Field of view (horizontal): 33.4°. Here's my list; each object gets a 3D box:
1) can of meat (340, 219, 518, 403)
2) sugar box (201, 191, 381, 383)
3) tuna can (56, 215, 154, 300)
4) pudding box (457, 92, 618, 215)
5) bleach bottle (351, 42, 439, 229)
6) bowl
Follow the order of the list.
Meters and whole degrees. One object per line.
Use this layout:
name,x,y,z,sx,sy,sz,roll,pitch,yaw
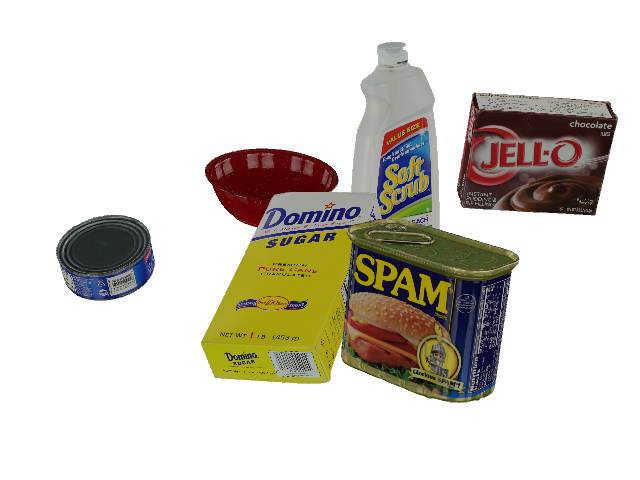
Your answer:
can of meat,0.061,0.041,0.635,0.102,0.084,0.057,18,22,38
sugar box,-0.017,0.031,0.826,0.093,0.048,0.176,1,44,20
tuna can,-0.196,0.016,0.979,0.086,0.034,0.086,-3,39,2
pudding box,0.172,-0.069,0.856,0.113,0.090,0.039,2,35,-2
bleach bottle,0.073,-0.081,1.125,0.102,0.251,0.068,-10,23,-14
bowl,-0.061,-0.058,1.294,0.162,0.055,0.162,4,26,-2
